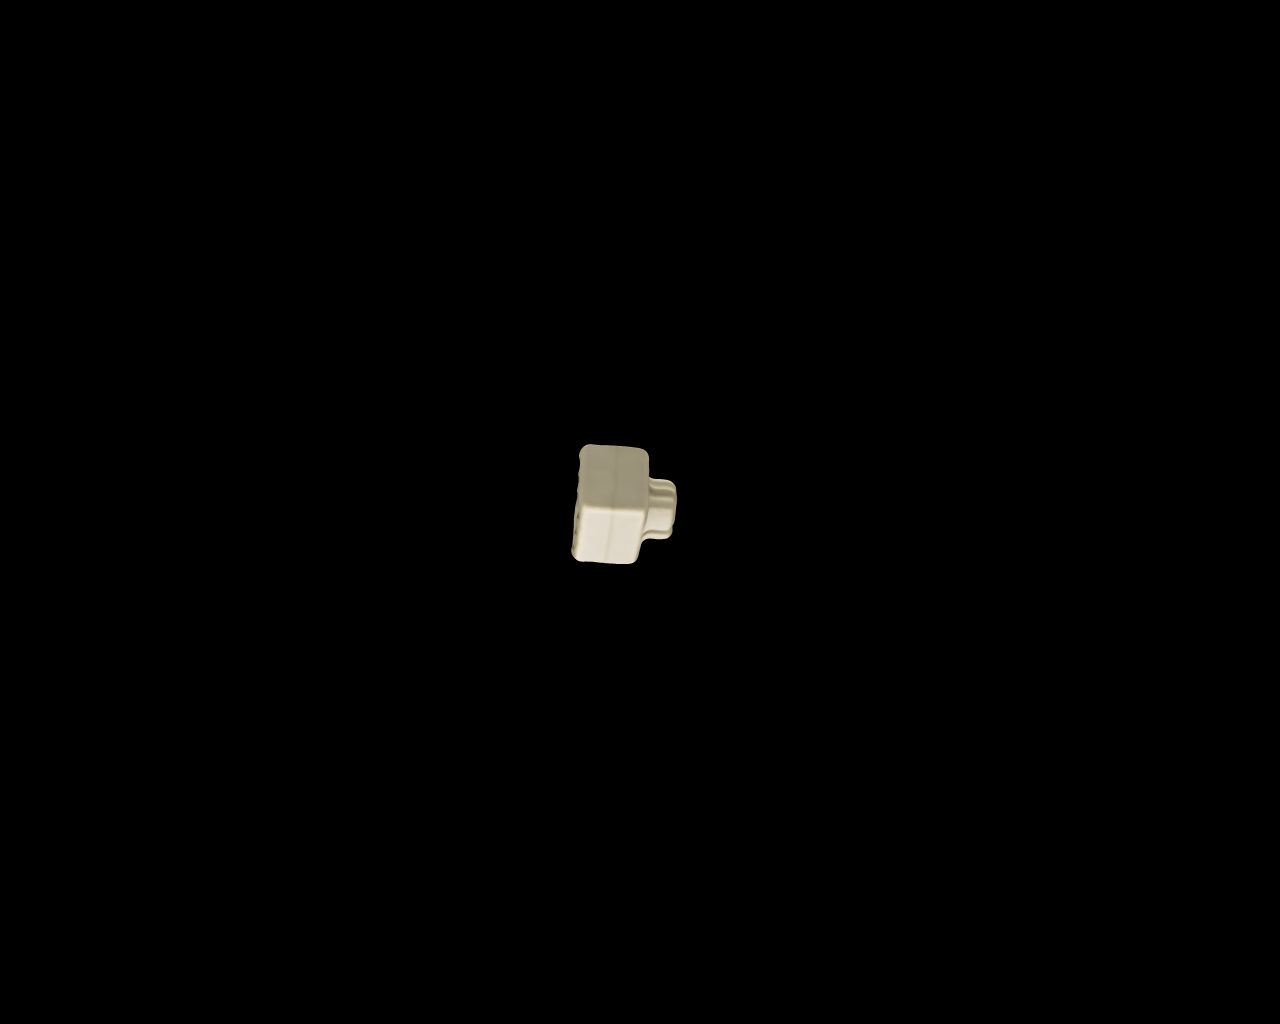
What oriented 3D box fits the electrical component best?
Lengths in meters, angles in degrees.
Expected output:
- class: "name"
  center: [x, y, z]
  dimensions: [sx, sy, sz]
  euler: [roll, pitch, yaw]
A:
- class: "electrical component"
  center: [0.001, -0.003, 0.650]
  dimensions: [0.077, 0.047, 0.065]
  euler: [3, -33, -5]
